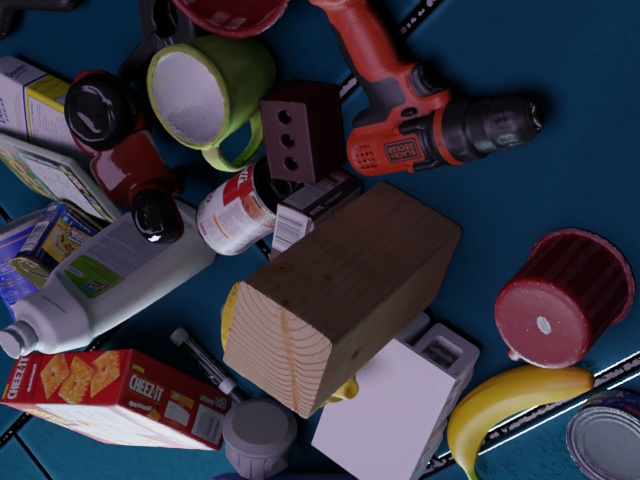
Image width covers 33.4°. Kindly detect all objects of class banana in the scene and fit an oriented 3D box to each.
[{"bbox_3d":[0.167,0.155,0.965,0.069,0.037,0.198,31,135,-4],"label":"banana"}]

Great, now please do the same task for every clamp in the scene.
[{"bbox_3d":[-0.347,-0.278,1.118,0.210,0.036,0.164,-20,101,44],"label":"clamp"},{"bbox_3d":[-0.149,-0.188,1.013,0.120,0.039,0.171,24,128,22],"label":"clamp"}]

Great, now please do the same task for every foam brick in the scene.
[{"bbox_3d":[-0.015,-0.097,0.948,0.053,0.051,0.078,10,121,35],"label":"foam brick"}]

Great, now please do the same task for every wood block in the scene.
[{"bbox_3d":[0.023,0.043,0.892,0.090,0.205,0.091,32,130,19],"label":"wood block"}]

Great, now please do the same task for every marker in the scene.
[{"bbox_3d":[-0.121,0.146,1.200,0.121,0.020,0.020,44,134,9],"label":"marker"}]

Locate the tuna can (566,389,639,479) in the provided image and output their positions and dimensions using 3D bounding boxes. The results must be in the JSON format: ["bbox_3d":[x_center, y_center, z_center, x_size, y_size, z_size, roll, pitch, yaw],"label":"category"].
[{"bbox_3d":[0.254,0.169,0.901,0.086,0.033,0.086,20,126,29],"label":"tuna can"}]

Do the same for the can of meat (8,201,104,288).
[{"bbox_3d":[-0.277,0.018,1.180,0.102,0.084,0.058,42,150,-28],"label":"can of meat"}]

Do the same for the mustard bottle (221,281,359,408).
[{"bbox_3d":[-0.025,0.107,1.006,0.192,0.058,0.096,25,114,53],"label":"mustard bottle"}]

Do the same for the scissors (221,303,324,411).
[{"bbox_3d":[-0.042,0.131,1.127,0.096,0.016,0.202,-15,104,40],"label":"scissors"}]

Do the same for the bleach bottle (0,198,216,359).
[{"bbox_3d":[-0.214,0.039,1.048,0.103,0.250,0.068,25,128,26],"label":"bleach bottle"}]

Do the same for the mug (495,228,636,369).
[{"bbox_3d":[0.186,0.056,0.856,0.093,0.081,0.117,44,134,10],"label":"mug"}]

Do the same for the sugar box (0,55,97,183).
[{"bbox_3d":[-0.283,-0.126,1.151,0.176,0.048,0.093,29,135,25],"label":"sugar box"}]

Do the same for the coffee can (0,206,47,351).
[{"bbox_3d":[-0.324,0.043,1.244,0.103,0.102,0.140,-12,107,42],"label":"coffee can"}]

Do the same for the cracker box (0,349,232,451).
[{"bbox_3d":[-0.232,0.182,1.221,0.214,0.072,0.164,-6,151,41],"label":"cracker box"}]

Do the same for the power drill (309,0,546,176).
[{"bbox_3d":[0.073,-0.144,0.845,0.185,0.057,0.187,-9,109,41],"label":"power drill"}]

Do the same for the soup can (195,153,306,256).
[{"bbox_3d":[-0.065,-0.032,1.015,0.102,0.068,0.068,-30,95,45],"label":"soup can"}]

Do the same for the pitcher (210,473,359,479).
[{"bbox_3d":[-0.036,0.309,1.147,0.243,0.144,0.149,-8,110,44],"label":"pitcher"}]

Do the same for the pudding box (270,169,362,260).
[{"bbox_3d":[-0.006,0.001,0.973,0.039,0.089,0.114,28,129,21],"label":"pudding box"}]

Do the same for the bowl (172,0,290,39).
[{"bbox_3d":[-0.070,-0.255,0.896,0.162,0.055,0.162,20,126,29],"label":"bowl"}]
